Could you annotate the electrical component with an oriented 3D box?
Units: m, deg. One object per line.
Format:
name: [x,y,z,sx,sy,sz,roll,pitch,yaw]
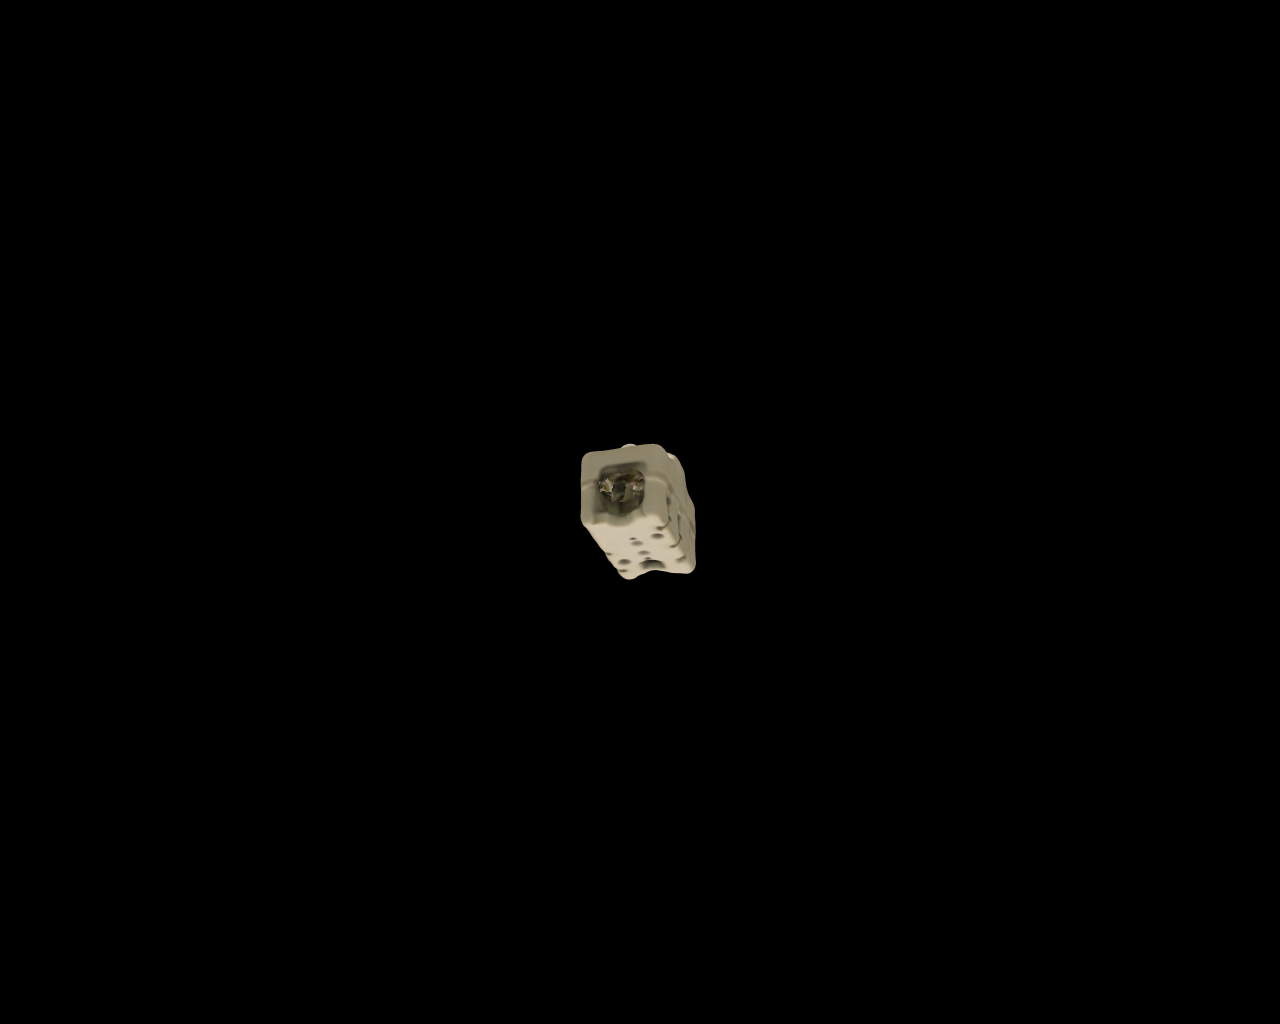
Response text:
electrical component: [0.001,-0.003,0.650,0.050,0.056,0.089,-7,-27,14]
